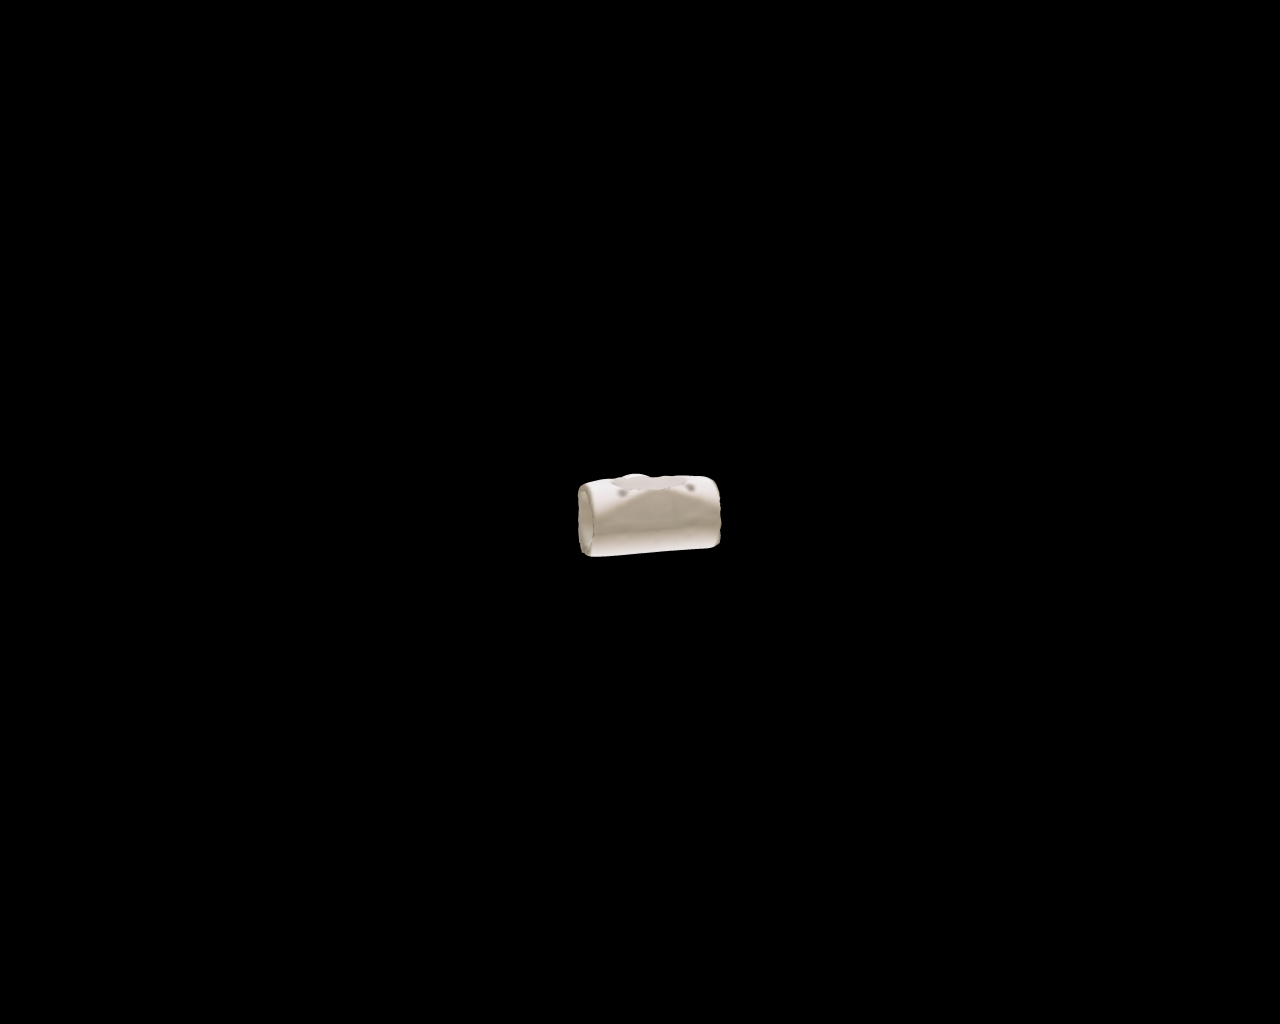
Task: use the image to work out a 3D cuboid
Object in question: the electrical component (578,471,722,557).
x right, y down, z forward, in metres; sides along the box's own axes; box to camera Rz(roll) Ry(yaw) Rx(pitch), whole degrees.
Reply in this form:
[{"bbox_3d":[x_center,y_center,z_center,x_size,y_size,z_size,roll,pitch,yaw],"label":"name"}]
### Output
[{"bbox_3d":[0.001,-0.003,0.650,0.077,0.044,0.079,-4,16,-14],"label":"electrical component"}]
